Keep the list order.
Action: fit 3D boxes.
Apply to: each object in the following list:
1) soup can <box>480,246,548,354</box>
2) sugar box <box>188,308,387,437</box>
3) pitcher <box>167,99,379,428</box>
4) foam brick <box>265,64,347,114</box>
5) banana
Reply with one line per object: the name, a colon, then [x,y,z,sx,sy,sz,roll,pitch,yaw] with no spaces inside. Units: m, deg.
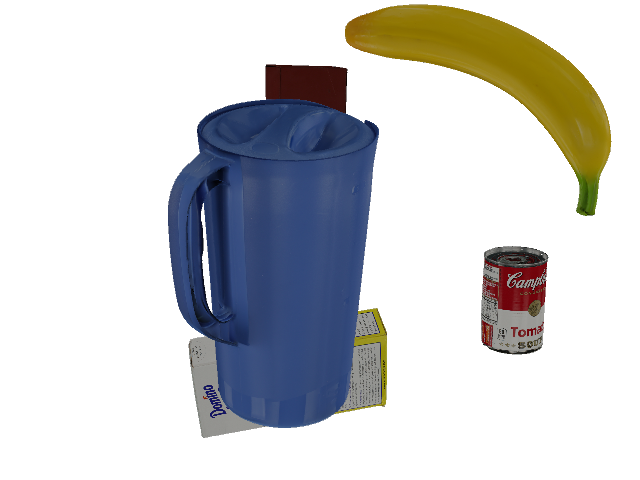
soup can: [0.209,0.064,1.155,0.068,0.102,0.068,0,16,0]
sugar box: [-0.028,0.120,0.973,0.176,0.093,0.048,-7,36,-6]
pitcher: [-0.035,0.023,0.823,0.149,0.243,0.145,1,25,-2]
foam brick: [-0.016,-0.161,1.146,0.078,0.051,0.053,-1,12,-19]
banana: [0.105,-0.100,0.651,0.198,0.069,0.037,39,-1,19]
